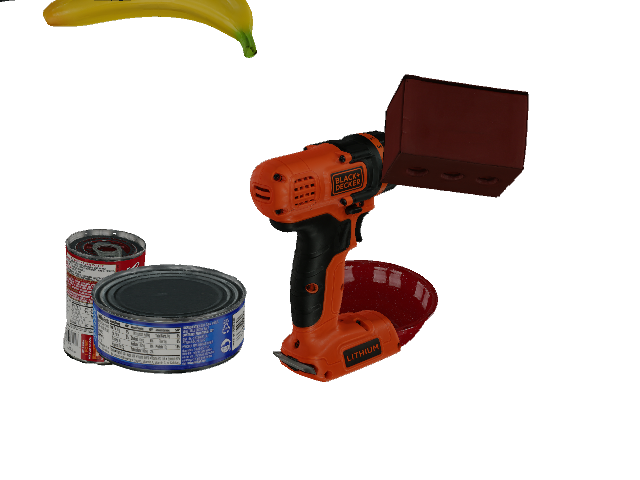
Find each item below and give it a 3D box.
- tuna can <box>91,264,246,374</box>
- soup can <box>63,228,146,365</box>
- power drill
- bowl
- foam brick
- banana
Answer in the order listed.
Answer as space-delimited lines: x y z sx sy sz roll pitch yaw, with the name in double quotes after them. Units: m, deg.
-0.085 0.043 0.600 0.086 0.034 0.086 2 18 -1 "tuna can"
-0.189 0.049 0.929 0.068 0.102 0.068 6 20 -2 "soup can"
0.025 0.007 0.864 0.184 0.188 0.057 -16 22 -37 "power drill"
0.048 0.083 1.187 0.162 0.055 0.162 0 28 0 "bowl"
0.080 -0.062 0.645 0.078 0.051 0.053 7 -19 -7 "foam brick"
-0.138 -0.200 0.911 0.198 0.069 0.037 10 -42 15 "banana"
